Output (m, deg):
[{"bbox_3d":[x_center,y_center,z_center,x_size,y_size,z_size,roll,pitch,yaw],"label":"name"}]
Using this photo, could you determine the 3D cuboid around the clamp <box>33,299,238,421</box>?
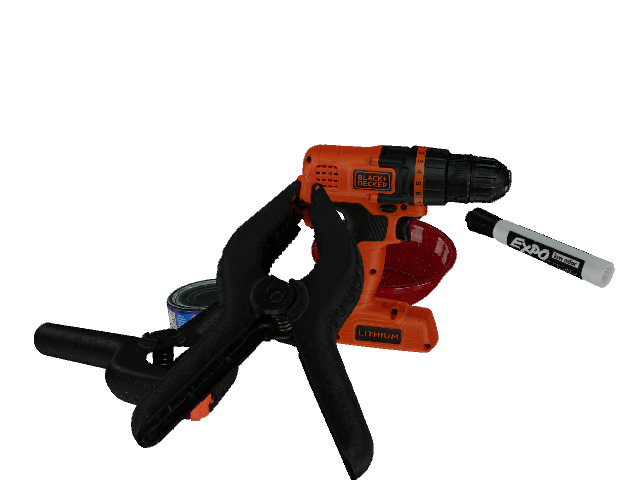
[{"bbox_3d":[-0.109,0.084,0.796,0.164,0.036,0.210,-10,14,-27],"label":"clamp"}]

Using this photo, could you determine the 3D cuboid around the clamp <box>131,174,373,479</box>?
[{"bbox_3d":[-0.012,0.044,0.553,0.120,0.171,0.039,17,-28,10],"label":"clamp"}]

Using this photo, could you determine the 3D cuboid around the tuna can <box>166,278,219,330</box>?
[{"bbox_3d":[-0.105,0.066,1.033,0.086,0.034,0.086,-6,18,2],"label":"tuna can"}]

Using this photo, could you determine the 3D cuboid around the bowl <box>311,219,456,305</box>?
[{"bbox_3d":[0.070,0.032,1.198,0.162,0.055,0.162,0,31,0],"label":"bowl"}]

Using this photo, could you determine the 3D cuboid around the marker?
[{"bbox_3d":[0.155,0.003,0.771,0.121,0.020,0.020,27,17,38],"label":"marker"}]

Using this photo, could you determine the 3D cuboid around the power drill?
[{"bbox_3d":[0.074,0.005,0.966,0.184,0.188,0.057,5,19,12],"label":"power drill"}]
